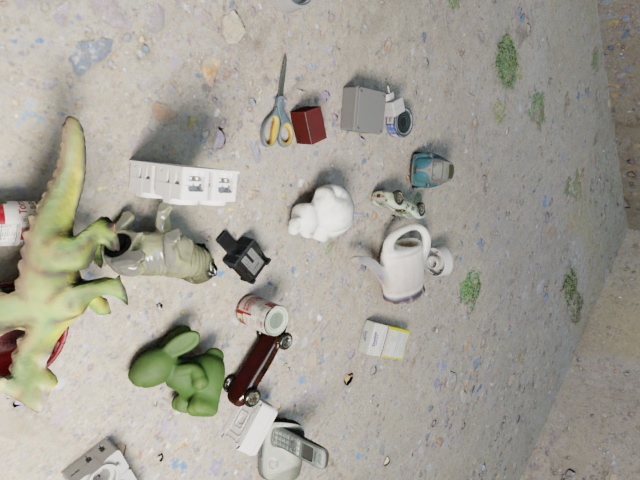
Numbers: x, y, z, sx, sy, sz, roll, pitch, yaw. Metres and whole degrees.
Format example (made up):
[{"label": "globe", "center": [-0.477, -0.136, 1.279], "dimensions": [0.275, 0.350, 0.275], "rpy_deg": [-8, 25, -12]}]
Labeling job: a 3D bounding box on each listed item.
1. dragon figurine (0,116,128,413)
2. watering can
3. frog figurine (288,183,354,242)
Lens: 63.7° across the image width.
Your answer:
[{"label": "dragon figurine", "center": [-0.418, 0.046, 0.726], "dimensions": [0.245, 0.122, 0.406], "rpy_deg": [-17, 107, -35]}, {"label": "watering can", "center": [0.204, 0.081, 1.429], "dimensions": [0.351, 0.104, 0.221], "rpy_deg": [-22, 114, -41]}, {"label": "frog figurine", "center": [0.004, -0.060, 1.195], "dimensions": [0.161, 0.124, 0.135], "rpy_deg": [-23, 134, -53]}]
